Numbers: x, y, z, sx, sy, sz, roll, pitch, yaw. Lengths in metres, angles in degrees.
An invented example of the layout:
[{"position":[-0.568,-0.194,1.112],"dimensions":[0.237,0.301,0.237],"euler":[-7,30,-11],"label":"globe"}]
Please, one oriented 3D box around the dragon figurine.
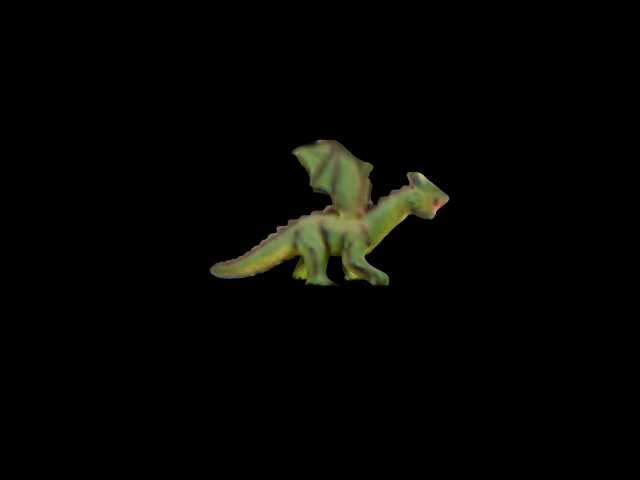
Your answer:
[{"position":[0.003,-0.043,0.850],"dimensions":[0.410,0.242,0.123],"euler":[1,4,11],"label":"dragon figurine"}]
